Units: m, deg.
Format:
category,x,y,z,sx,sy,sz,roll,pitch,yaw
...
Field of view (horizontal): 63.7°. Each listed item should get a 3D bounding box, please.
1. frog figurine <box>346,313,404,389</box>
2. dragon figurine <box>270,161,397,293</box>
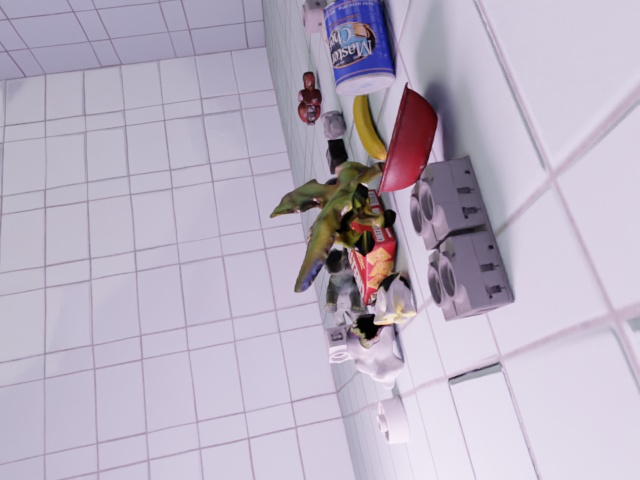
category,x,y,z,sx,sy,sz,roll,pitch,yaw
frog figurine,0.129,0.251,1.171,0.140,0.122,0.156,-56,-42,-49
dragon figurine,0.003,-0.052,1.027,0.243,0.417,0.120,5,128,43
